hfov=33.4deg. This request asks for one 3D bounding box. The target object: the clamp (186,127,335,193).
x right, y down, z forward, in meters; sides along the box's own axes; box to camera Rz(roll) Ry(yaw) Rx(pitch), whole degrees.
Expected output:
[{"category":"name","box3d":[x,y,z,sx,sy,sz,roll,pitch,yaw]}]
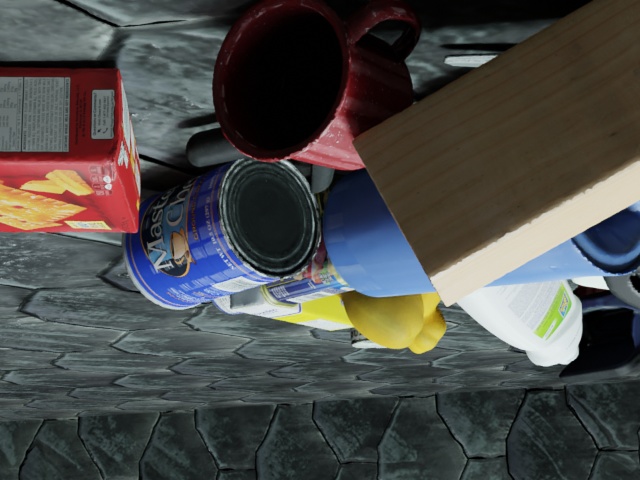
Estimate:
[{"category":"clamp","box3d":[0.000,-0.073,0.748,0.120,0.039,0.172,9,162,-42]}]

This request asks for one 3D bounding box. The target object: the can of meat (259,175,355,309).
[{"category":"can of meat","box3d":[-0.006,0.001,0.921,0.084,0.102,0.057,-16,161,36]}]

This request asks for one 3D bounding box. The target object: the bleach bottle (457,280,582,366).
[{"category":"bleach bottle","box3d":[0.188,0.059,1.007,0.068,0.102,0.250,26,166,42]}]

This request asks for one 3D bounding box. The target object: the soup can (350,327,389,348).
[{"category":"soup can","box3d":[0.065,0.066,1.189,0.068,0.102,0.068,-2,166,-1]}]

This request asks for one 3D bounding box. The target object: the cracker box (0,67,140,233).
[{"category":"cracker box","box3d":[-0.233,-0.053,0.714,0.213,0.072,0.164,-1,165,-6]}]

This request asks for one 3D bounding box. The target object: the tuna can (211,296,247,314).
[{"category":"tuna can","box3d":[-0.079,0.030,1.052,0.034,0.086,0.086,-9,165,31]}]

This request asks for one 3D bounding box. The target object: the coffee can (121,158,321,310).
[{"category":"coffee can","box3d":[-0.083,-0.005,0.875,0.102,0.103,0.141,9,162,-40]}]

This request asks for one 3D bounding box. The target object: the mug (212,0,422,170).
[{"category":"mug","box3d":[0.008,-0.092,0.599,0.117,0.093,0.081,-42,153,24]}]

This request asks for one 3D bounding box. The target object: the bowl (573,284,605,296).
[{"category":"bowl","box3d":[0.363,0.030,1.202,0.162,0.055,0.162,-3,166,-1]}]

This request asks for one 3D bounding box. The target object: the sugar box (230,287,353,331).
[{"category":"sugar box","box3d":[-0.022,0.034,1.063,0.048,0.093,0.176,-11,164,29]}]

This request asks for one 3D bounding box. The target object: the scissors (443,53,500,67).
[{"category":"scissors","box3d":[0.180,-0.108,0.694,0.202,0.016,0.096,-4,166,5]}]

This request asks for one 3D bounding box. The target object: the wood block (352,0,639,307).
[{"category":"wood block","box3d":[0.133,-0.057,0.579,0.206,0.090,0.090,-30,162,5]}]

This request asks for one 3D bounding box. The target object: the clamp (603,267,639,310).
[{"category":"clamp","box3d":[0.277,0.009,0.970,0.165,0.036,0.210,-8,132,40]}]

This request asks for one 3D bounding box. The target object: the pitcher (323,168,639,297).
[{"category":"pitcher","box3d":[0.110,-0.030,0.797,0.144,0.149,0.243,-19,-176,-43]}]
